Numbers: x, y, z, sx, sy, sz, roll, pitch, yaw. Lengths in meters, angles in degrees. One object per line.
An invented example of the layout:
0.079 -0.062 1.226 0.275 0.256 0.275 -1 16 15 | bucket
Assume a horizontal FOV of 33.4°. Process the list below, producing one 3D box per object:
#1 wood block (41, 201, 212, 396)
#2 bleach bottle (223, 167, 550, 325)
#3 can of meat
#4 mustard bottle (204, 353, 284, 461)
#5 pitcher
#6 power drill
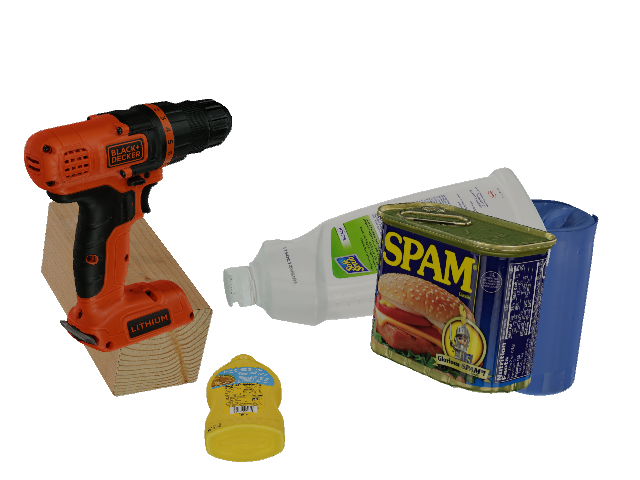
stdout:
-0.197 0.048 1.055 0.090 0.091 0.206 -6 35 -33 | wood block
0.047 0.010 0.842 0.250 0.102 0.068 -10 -42 -13 | bleach bottle
0.075 0.030 0.592 0.057 0.084 0.102 -7 18 -39 | can of meat
-0.097 0.201 1.353 0.096 0.058 0.191 -4 26 -3 | mustard bottle
0.276 0.076 1.394 0.149 0.243 0.144 5 20 16 | pitcher
-0.145 -0.017 0.862 0.184 0.188 0.057 -18 26 -39 | power drill
